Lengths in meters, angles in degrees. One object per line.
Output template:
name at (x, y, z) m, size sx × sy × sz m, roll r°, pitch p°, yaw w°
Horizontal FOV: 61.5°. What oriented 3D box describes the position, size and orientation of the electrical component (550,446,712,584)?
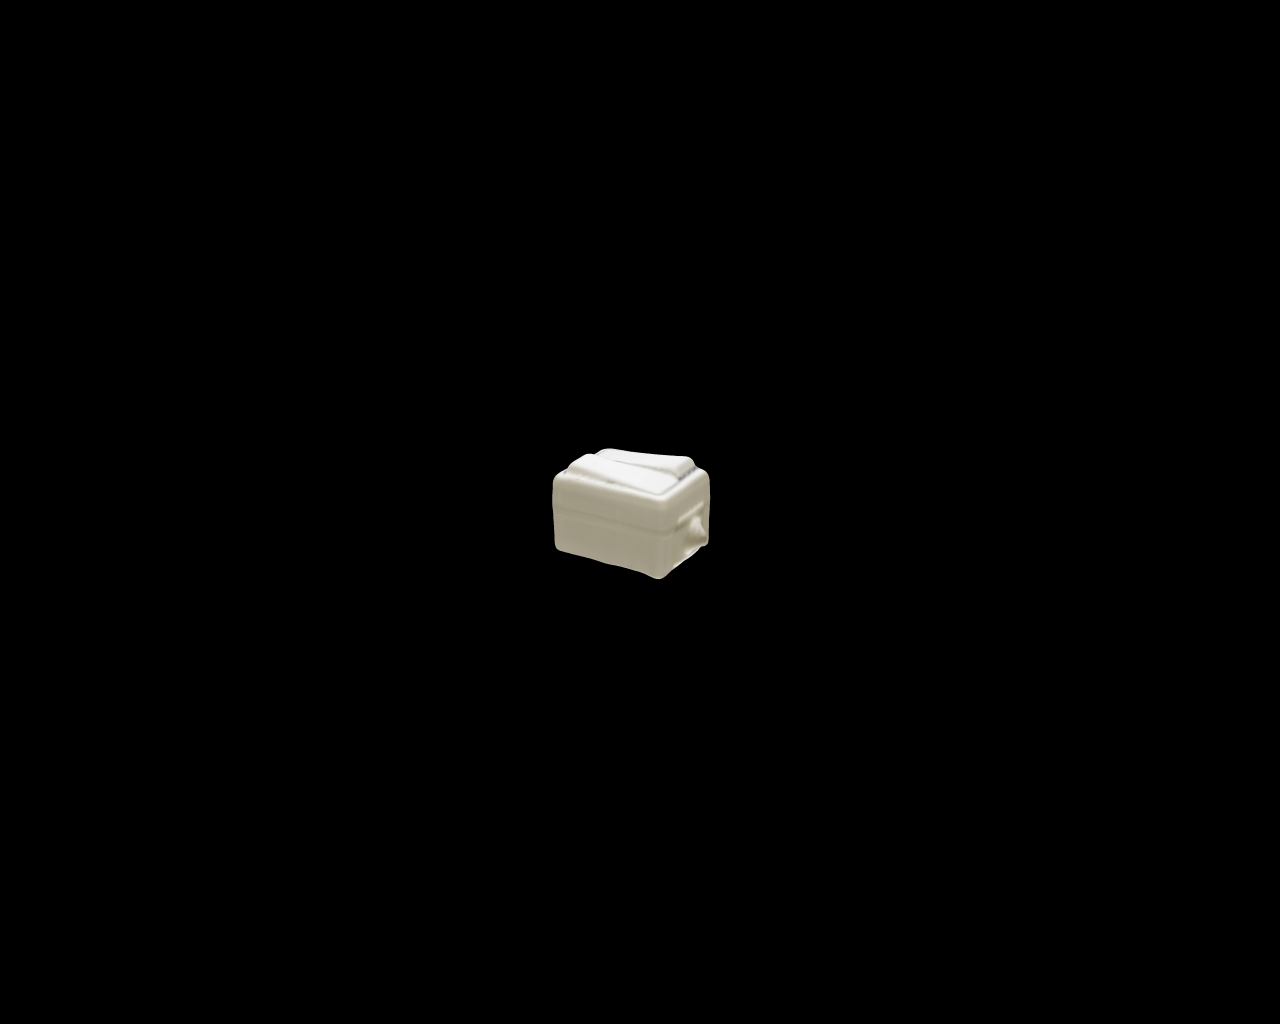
electrical component at (0.001, -0.003, 0.650) m, size 0.096 × 0.061 × 0.062 m, roll 14°, pitch 27°, yaw 29°
